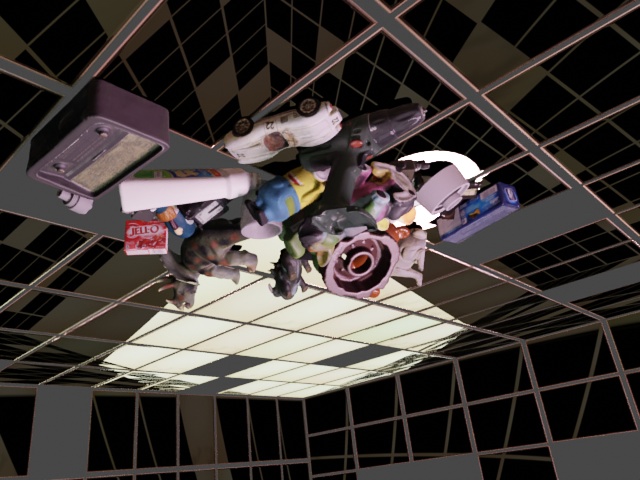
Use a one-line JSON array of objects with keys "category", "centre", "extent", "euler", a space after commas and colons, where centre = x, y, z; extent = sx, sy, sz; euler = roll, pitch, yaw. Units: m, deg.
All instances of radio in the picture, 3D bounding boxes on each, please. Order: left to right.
[{"category": "radio", "centre": [-0.358, -0.152, 0.857], "extent": [0.230, 0.073, 0.131], "euler": [-25, 150, 33]}]

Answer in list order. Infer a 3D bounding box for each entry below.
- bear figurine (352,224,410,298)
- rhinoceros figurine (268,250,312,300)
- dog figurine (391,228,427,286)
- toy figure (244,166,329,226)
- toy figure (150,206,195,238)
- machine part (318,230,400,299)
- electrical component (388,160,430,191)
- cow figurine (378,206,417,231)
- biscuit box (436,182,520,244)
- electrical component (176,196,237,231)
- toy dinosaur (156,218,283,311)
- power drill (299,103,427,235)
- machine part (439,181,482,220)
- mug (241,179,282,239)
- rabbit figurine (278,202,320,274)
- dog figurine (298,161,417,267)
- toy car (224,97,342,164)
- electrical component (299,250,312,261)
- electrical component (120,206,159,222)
[{"category": "bear figurine", "centre": [0.125, 0.037, 1.269], "extent": [0.120, 0.132, 0.195], "euler": [21, 151, -7]}, {"category": "rhinoceros figurine", "centre": [-0.089, 0.098, 1.437], "extent": [0.073, 0.112, 0.190], "euler": [-25, 153, -32]}, {"category": "dog figurine", "centre": [0.174, 0.028, 1.380], "extent": [0.191, 0.121, 0.172], "euler": [7, 123, 10]}, {"category": "toy figure", "centre": [-0.052, -0.090, 1.011], "extent": [0.180, 0.082, 0.089], "euler": [-34, 174, -16]}, {"category": "toy figure", "centre": [-0.303, -0.058, 1.093], "extent": [0.058, 0.064, 0.154], "euler": [-42, 152, -11]}, {"category": "machine part", "centre": [0.082, 0.044, 1.160], "extent": [0.179, 0.056, 0.179], "euler": [-10, 121, -17]}, {"category": "electrical component", "centre": [0.166, -0.124, 1.089], "extent": [0.102, 0.045, 0.078], "euler": [-3, 157, -8]}, {"category": "cow figurine", "centre": [0.116, -0.068, 1.139], "extent": [0.167, 0.098, 0.068], "euler": [7, 110, -16]}, {"category": "biscuit box", "centre": [0.368, -0.060, 1.261], "extent": [0.063, 0.059, 0.202], "euler": [11, 151, -32]}, {"category": "electrical component", "centre": [-0.218, -0.080, 1.072], "extent": [0.119, 0.048, 0.074], "euler": [-41, 152, 2]}, {"category": "toy dinosaur", "centre": [-0.249, 0.021, 1.225], "extent": [0.192, 0.131, 0.404], "euler": [8, 145, -30]}, {"category": "power drill", "centre": [0.062, -0.118, 0.885], "extent": [0.232, 0.207, 0.086], "euler": [-8, 157, 31]}, {"category": "machine part", "centre": [0.307, -0.091, 1.209], "extent": [0.084, 0.039, 0.138], "euler": [-10, 155, -12]}, {"category": "mug", "centre": [-0.122, -0.060, 1.080], "extent": [0.081, 0.107, 0.109], "euler": [6, 157, -21]}, {"category": "rabbit figurine", "centre": [-0.002, -0.004, 1.205], "extent": [0.159, 0.121, 0.170], "euler": [-40, 127, -10]}, {"category": "dog figurine", "centre": [0.059, -0.044, 1.029], "extent": [0.191, 0.108, 0.219], "euler": [-4, 146, -48]}, {"category": "toy car", "centre": [-0.061, -0.179, 0.896], "extent": [0.202, 0.056, 0.073], "euler": [-13, 154, 14]}, {"category": "electrical component", "centre": [-0.006, 0.010, 1.322], "extent": [0.115, 0.058, 0.134], "euler": [5, 152, -20]}, {"category": "electrical component", "centre": [-0.361, -0.062, 1.115], "extent": [0.094, 0.021, 0.063], "euler": [15, 147, -39]}]
